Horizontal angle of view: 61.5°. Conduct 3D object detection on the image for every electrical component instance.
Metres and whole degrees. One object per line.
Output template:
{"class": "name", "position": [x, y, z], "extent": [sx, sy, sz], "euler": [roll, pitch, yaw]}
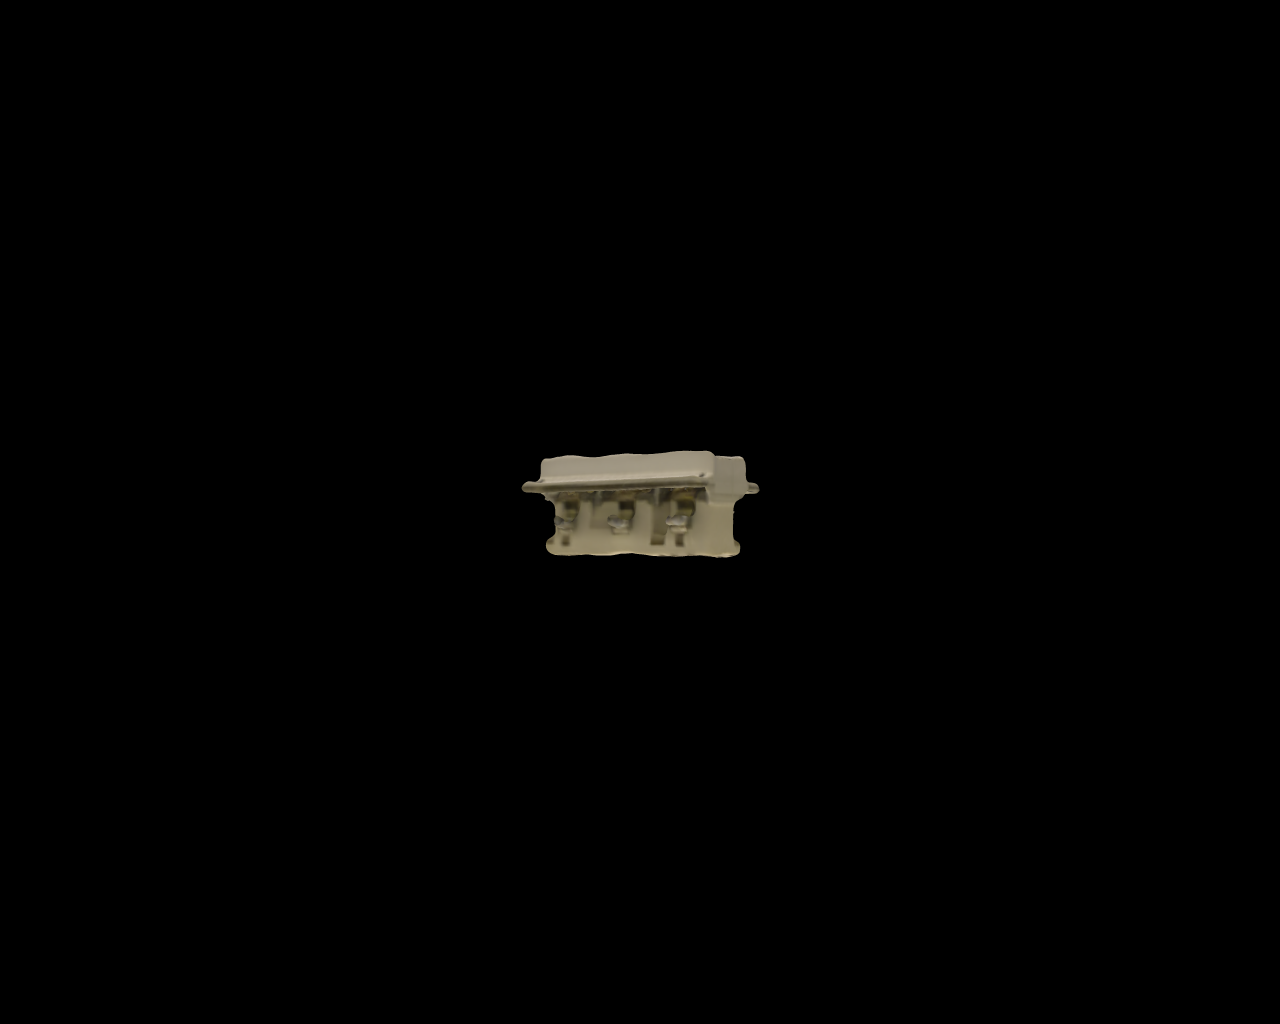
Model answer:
{"class": "electrical component", "position": [0.001, -0.003, 0.650], "extent": [0.121, 0.063, 0.079], "euler": [0, 0, 32]}
